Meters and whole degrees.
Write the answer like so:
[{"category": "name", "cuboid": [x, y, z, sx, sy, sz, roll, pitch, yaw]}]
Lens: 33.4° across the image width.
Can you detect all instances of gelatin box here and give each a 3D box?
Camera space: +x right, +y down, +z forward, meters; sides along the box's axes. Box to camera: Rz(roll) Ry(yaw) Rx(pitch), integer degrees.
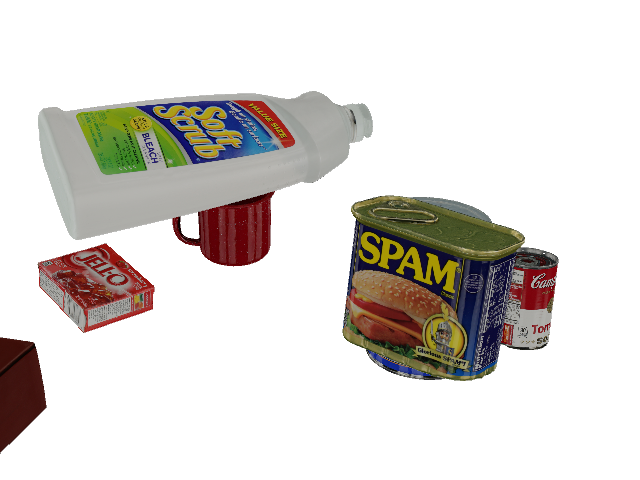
[{"category": "gelatin box", "cuboid": [-0.207, 0.041, 0.981, 0.073, 0.030, 0.089, -18, 40, -36]}]

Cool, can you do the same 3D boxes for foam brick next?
[{"category": "foam brick", "cuboid": [-0.224, 0.104, 0.693, 0.053, 0.051, 0.078, 6, 29, 22]}]

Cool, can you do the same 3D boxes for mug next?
[{"category": "mug", "cuboid": [-0.109, -0.022, 1.209, 0.117, 0.081, 0.093, -8, 31, -15]}]

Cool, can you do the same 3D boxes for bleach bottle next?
[{"category": "bleach bottle", "cuboid": [-0.081, -0.075, 0.824, 0.250, 0.103, 0.068, -14, -34, -20]}]

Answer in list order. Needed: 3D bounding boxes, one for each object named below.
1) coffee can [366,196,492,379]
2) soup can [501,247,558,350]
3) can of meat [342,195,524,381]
[{"category": "coffee can", "cuboid": [0.099, 0.043, 0.988, 0.103, 0.140, 0.103, 4, 23, -2]}, {"category": "soup can", "cuboid": [0.232, 0.066, 1.221, 0.068, 0.102, 0.068, 2, 17, -1]}, {"category": "can of meat", "cuboid": [0.063, 0.028, 0.636, 0.102, 0.084, 0.057, 20, 23, 34]}]
